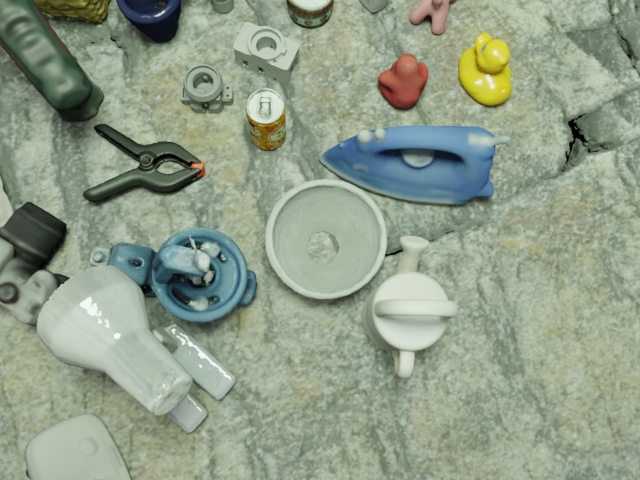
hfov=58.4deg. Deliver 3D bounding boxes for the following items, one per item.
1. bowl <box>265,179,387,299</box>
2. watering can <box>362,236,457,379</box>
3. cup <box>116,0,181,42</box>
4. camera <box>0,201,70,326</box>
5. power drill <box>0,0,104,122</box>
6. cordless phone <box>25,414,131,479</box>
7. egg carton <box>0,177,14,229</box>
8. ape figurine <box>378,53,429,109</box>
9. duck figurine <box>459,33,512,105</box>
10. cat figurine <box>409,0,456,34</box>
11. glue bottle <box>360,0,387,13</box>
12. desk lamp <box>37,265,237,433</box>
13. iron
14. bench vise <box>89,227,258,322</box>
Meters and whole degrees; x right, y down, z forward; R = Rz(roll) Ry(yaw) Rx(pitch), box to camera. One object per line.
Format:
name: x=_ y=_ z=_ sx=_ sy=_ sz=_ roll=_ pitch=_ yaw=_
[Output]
bowl: x=0.007 y=0.003 z=0.805 sx=0.167 sy=0.074 sz=0.167 roll=1 pitch=78 yaw=-3
watering can: x=0.112 y=0.084 z=0.733 sx=0.101 sy=0.194 sz=0.173 roll=-17 pitch=80 yaw=-6
cup: x=-0.236 y=-0.350 z=0.854 sx=0.118 sy=0.095 sz=0.091 roll=-43 pitch=83 yaw=-10
camera: x=-0.395 y=0.025 z=0.766 sx=0.143 sy=0.101 sz=0.137 roll=31 pitch=79 yaw=4
power drill: x=-0.377 y=-0.253 z=0.769 sx=0.076 sy=0.208 sz=0.229 roll=-39 pitch=83 yaw=-9
cordless phone: x=-0.300 y=0.290 z=0.673 sx=0.094 sy=0.185 sz=0.147 roll=-30 pitch=81 yaw=-8
egg carton: x=-0.494 y=-0.069 z=0.796 sx=0.107 sy=0.069 sz=0.150 roll=-26 pitch=81 yaw=-8
ape figurine: x=0.127 y=-0.244 z=0.853 sx=0.078 sy=0.092 sz=0.076 roll=4 pitch=78 yaw=-2
duck figurine: x=0.260 y=-0.263 z=0.867 sx=0.077 sy=0.086 sz=0.104 roll=-23 pitch=80 yaw=-7
cat figurine: x=0.193 y=-0.404 z=0.876 sx=0.067 sy=0.117 sz=0.128 roll=21 pitch=78 yaw=2
glue bottle: x=0.079 y=-0.416 z=0.844 sx=0.037 sy=0.173 sz=0.078 roll=-35 pitch=82 yaw=-9
desk lamp: x=-0.211 y=0.138 z=0.694 sx=0.203 sy=0.213 sz=0.118 roll=40 pitch=79 yaw=5
iron: x=0.130 y=-0.125 z=0.804 sx=0.258 sy=0.141 sz=0.119 roll=3 pitch=78 yaw=-2
bench vise: x=-0.188 y=0.045 z=0.712 sx=0.207 sy=0.219 sz=0.121 roll=-8 pitch=79 yaw=-4
